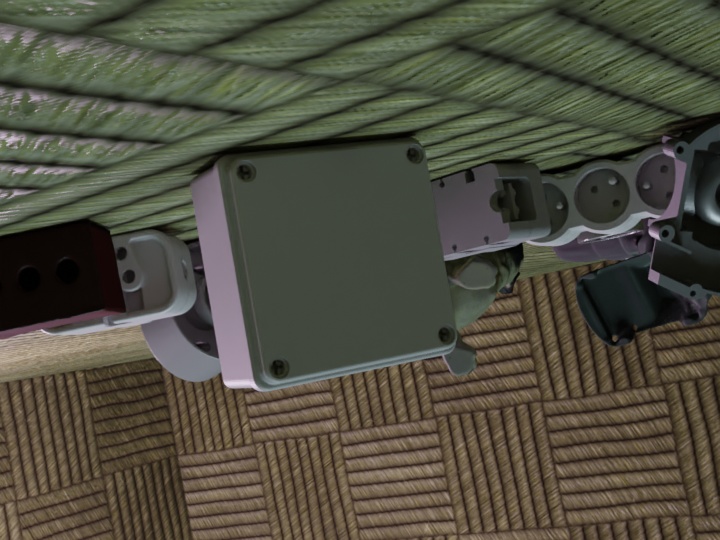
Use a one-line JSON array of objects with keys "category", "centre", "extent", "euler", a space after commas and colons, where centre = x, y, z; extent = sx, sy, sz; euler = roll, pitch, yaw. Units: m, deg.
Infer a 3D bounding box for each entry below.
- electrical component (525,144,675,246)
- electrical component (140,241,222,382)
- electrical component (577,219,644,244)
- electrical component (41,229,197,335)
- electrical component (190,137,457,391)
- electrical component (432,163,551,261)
[{"category": "electrical component", "centre": [0.183, -0.052, 0.782], "extent": [0.138, 0.052, 0.074], "euler": [-13, 176, 23]}, {"category": "electrical component", "centre": [-0.116, 0.029, 0.785], "extent": [0.099, 0.099, 0.064], "euler": [-7, 168, -45]}, {"category": "electrical component", "centre": [0.206, -0.051, 0.902], "extent": [0.055, 0.047, 0.055], "euler": [-11, 176, -1]}, {"category": "electrical component", "centre": [-0.158, 0.009, 0.696], "extent": [0.095, 0.053, 0.059], "euler": [-11, 176, 4]}, {"category": "electrical component", "centre": [-0.017, -0.003, 0.524], "extent": [0.109, 0.108, 0.056], "euler": [-9, 178, -28]}, {"category": "electrical component", "centre": [0.076, -0.037, 0.715], "extent": [0.089, 0.050, 0.056], "euler": [-15, 174, 43]}]
